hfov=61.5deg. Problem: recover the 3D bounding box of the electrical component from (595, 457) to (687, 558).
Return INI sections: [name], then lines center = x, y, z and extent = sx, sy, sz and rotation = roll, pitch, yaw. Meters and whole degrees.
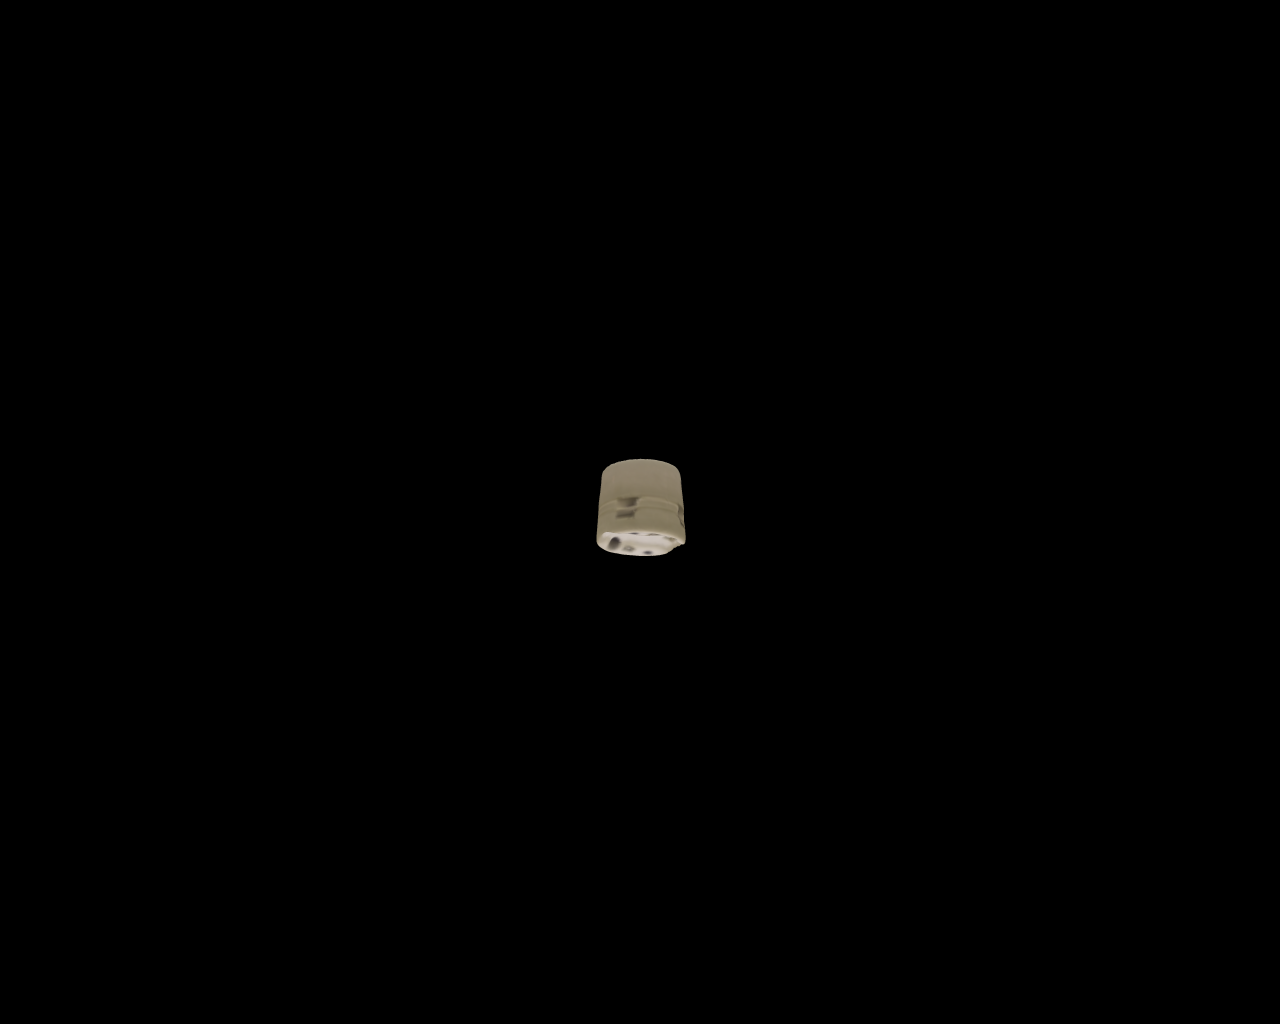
[electrical component]
center = 0.001, -0.003, 0.650
extent = 0.055, 0.047, 0.055
rotation = 0, -19, 0
